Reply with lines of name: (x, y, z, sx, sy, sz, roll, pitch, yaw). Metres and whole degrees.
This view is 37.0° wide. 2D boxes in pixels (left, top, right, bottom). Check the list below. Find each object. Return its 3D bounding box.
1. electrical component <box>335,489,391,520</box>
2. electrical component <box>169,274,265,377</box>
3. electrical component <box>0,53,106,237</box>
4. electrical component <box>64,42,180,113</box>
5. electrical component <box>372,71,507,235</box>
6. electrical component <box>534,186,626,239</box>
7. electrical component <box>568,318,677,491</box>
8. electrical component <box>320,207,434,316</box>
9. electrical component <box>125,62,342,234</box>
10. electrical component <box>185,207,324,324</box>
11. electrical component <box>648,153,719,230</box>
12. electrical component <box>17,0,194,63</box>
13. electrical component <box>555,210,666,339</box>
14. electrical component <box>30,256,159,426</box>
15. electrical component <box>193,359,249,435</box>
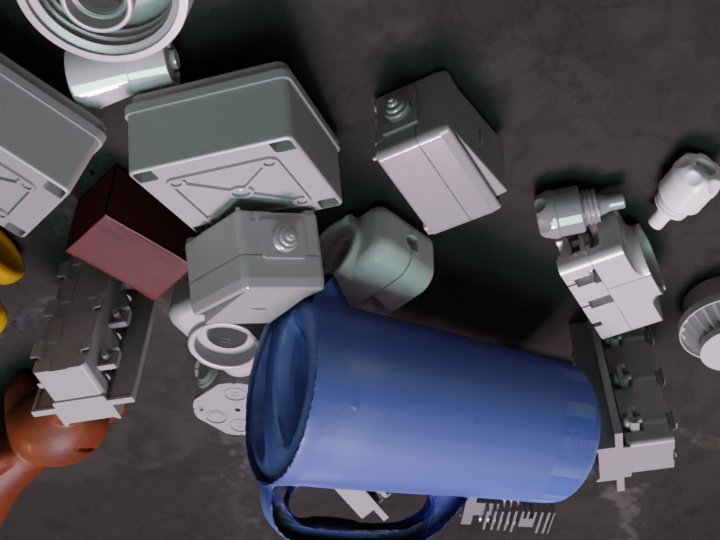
electrical component: (-0.009, 0.157, 0.948, 0.063, 0.078, 0.121, -37, 131, -3)
electrical component: (-0.101, 0.037, 0.831, 0.054, 0.059, 0.095, -21, 132, 23)
electrical component: (-0.232, -0.082, 0.677, 0.109, 0.056, 0.109, 34, 150, -20)
electrical component: (-0.146, -0.126, 0.672, 0.065, 0.044, 0.044, -10, 136, 6)
electrical component: (0.051, -0.081, 0.697, 0.061, 0.061, 0.096, -20, 133, 22)
electrical component: (0.155, -0.043, 0.755, 0.061, 0.035, 0.035, -11, 135, 11)
electrical component: (0.205, 0.098, 0.841, 0.063, 0.121, 0.078, -9, 136, 7)
electrical component: (0.000, 0.000, 0.792, 0.059, 0.053, 0.095, 33, 128, -29)
electrical component: (-0.078, -0.074, 0.688, 0.109, 0.056, 0.108, -11, 158, 13)
electrical component: (-0.067, -0.002, 0.714, 0.062, 0.061, 0.096, 1, 165, -34)
electrical component: (0.221, -0.051, 0.745, 0.035, 0.035, 0.061, 16, 138, -15)
electrical component: (-0.144, -0.168, 0.611, 0.108, 0.060, 0.108, 1, 137, 1)
electrical component: (0.186, 0.001, 0.789, 0.056, 0.050, 0.089, -21, 132, 23)
electrical component: (-0.198, 0.046, 0.798, 0.079, 0.121, 0.063, -10, 133, 12)
electrical component: (-0.100, 0.097, 0.900, 0.080, 0.051, 0.080, 1, 137, 1)
